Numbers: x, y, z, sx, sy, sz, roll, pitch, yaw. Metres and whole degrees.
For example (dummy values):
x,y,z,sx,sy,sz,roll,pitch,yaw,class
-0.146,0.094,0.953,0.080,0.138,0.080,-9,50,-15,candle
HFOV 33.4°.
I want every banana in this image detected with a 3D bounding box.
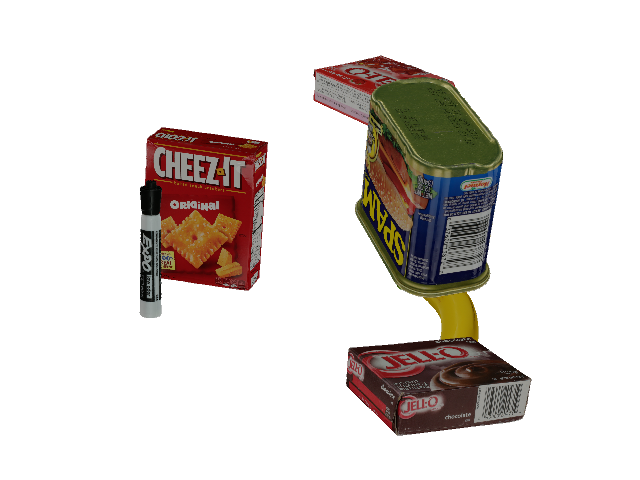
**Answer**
x,y,z,sx,sy,sz,roll,pitch,yaw,class
0.129,0.089,1.091,0.070,0.037,0.198,-28,29,10,banana

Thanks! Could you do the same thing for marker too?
x,y,z,sx,sy,sz,roll,pitch,yaw,class
-0.147,0.008,0.923,0.020,0.121,0.020,2,16,-1,marker

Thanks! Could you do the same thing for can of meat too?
x,y,z,sx,sy,sz,roll,pitch,yaw,class
0.060,-0.033,0.603,0.057,0.084,0.102,-8,38,-15,can of meat

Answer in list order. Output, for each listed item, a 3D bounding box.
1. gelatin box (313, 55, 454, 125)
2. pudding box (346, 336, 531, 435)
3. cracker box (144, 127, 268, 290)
x,y,z,sx,sy,sz,roll,pitch,yaw,class
0.050,-0.118,0.845,0.073,0.030,0.089,-18,33,-35,gelatin box
0.087,0.108,0.810,0.113,0.039,0.090,-1,17,-23,pudding box
-0.168,-0.043,1.542,0.164,0.214,0.072,9,22,10,cracker box
